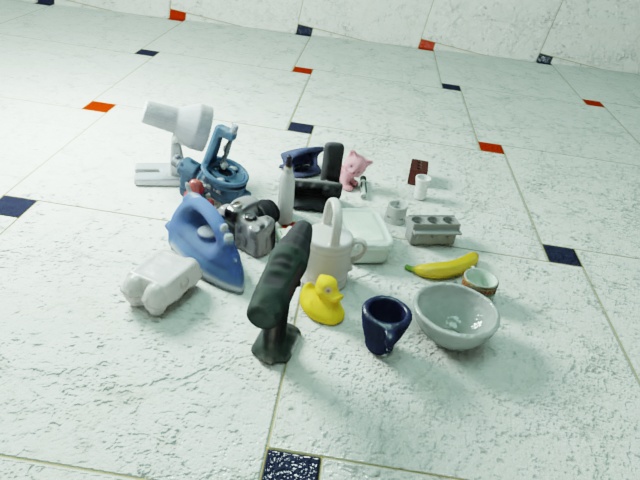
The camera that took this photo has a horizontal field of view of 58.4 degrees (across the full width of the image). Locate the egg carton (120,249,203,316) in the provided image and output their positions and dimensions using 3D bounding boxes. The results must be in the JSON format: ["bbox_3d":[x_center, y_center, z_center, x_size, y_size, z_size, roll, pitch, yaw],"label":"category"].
[{"bbox_3d":[-0.303,0.080,1.108,0.107,0.069,0.150,19,34,17],"label":"egg carton"}]

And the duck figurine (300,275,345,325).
[{"bbox_3d":[0.007,0.106,1.122,0.078,0.086,0.104,-23,44,-39],"label":"duck figurine"}]

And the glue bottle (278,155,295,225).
[{"bbox_3d":[-0.081,-0.126,1.381,0.037,0.173,0.078,1,33,-11],"label":"glue bottle"}]

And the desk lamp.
[{"bbox_3d":[-0.377,-0.252,1.474,0.203,0.213,0.117,-2,34,-15],"label":"desk lamp"}]

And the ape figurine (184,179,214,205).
[{"bbox_3d":[-0.296,-0.103,1.373,0.077,0.092,0.076,30,38,30],"label":"ape figurine"}]

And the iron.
[{"bbox_3d":[-0.227,-0.011,1.199,0.119,0.141,0.257,-19,41,-35],"label":"iron"}]

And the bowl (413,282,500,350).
[{"bbox_3d":[0.256,0.159,1.105,0.167,0.075,0.167,6,33,-3],"label":"bowl"}]

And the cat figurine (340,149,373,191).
[{"bbox_3d":[0.077,-0.205,1.590,0.127,0.118,0.067,21,35,19],"label":"cat figurine"}]

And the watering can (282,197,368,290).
[{"bbox_3d":[0.011,0.005,1.178,0.173,0.194,0.100,-12,38,-29],"label":"watering can"}]

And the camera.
[{"bbox_3d":[-0.146,-0.048,1.313,0.142,0.101,0.137,29,38,30],"label":"camera"}]

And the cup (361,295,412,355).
[{"bbox_3d":[0.116,0.171,1.036,0.092,0.095,0.117,5,33,-5],"label":"cup"}]

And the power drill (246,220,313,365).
[{"bbox_3d":[-0.067,0.100,0.999,0.075,0.208,0.230,13,33,8],"label":"power drill"}]

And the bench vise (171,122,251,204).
[{"bbox_3d":[-0.266,-0.185,1.389,0.207,0.220,0.121,6,33,-4],"label":"bench vise"}]

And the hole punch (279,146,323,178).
[{"bbox_3d":[-0.053,-0.238,1.638,0.109,0.091,0.100,-17,40,-33],"label":"hole punch"}]

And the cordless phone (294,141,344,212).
[{"bbox_3d":[-0.010,-0.172,1.457,0.147,0.185,0.094,3,33,-7],"label":"cordless phone"}]
